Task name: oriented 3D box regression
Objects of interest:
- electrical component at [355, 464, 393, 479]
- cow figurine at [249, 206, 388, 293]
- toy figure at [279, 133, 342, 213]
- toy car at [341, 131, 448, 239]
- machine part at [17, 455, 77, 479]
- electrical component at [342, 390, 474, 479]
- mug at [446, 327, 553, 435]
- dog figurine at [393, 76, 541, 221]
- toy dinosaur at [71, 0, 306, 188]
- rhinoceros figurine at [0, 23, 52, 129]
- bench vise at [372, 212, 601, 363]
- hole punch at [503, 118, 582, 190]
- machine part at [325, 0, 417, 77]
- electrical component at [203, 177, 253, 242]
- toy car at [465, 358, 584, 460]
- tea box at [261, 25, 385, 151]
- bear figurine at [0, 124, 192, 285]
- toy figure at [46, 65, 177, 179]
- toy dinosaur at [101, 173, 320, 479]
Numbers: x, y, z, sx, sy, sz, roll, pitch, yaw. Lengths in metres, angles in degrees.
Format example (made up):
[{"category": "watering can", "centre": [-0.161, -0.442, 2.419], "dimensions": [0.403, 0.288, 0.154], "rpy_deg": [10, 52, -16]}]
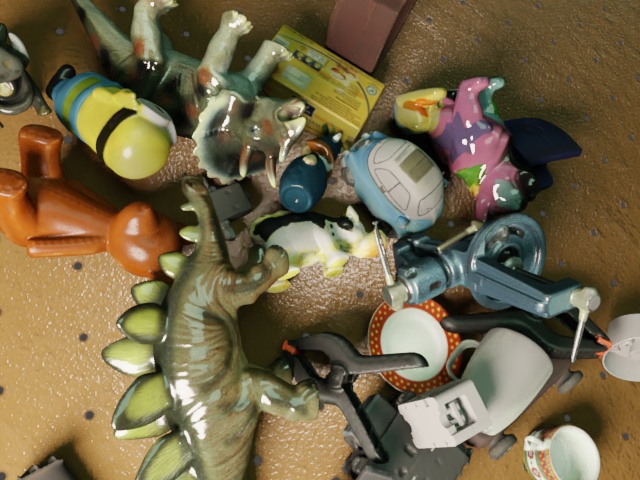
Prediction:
[{"category": "electrical component", "centre": [0.040, 0.283, 0.545], "dimensions": [0.075, 0.119, 0.048], "rpy_deg": [21, 34, -10]}, {"category": "cow figurine", "centre": [-0.001, -0.001, 0.680], "dimensions": [0.167, 0.068, 0.098], "rpy_deg": [-14, 68, -22]}, {"category": "toy figure", "centre": [-0.009, -0.094, 0.695], "dimensions": [0.058, 0.064, 0.154], "rpy_deg": [40, 38, -13]}, {"category": "toy car", "centre": [0.110, -0.080, 0.716], "dimensions": [0.109, 0.103, 0.161], "rpy_deg": [-41, 96, -26]}, {"category": "machine part", "centre": [-0.234, 0.270, 0.513], "dimensions": [0.084, 0.039, 0.139], "rpy_deg": [-38, 85, -18]}, {"category": "electrical component", "centre": [0.092, 0.242, 0.613], "dimensions": [0.134, 0.058, 0.115], "rpy_deg": [41, 61, 1]}, {"category": "mug", "centre": [0.195, 0.161, 0.623], "dimensions": [0.110, 0.080, 0.107], "rpy_deg": [22, 57, 39]}, {"category": "dog figurine", "centre": [0.207, -0.115, 0.767], "dimensions": [0.108, 0.192, 0.219], "rpy_deg": [-18, 101, -59]}, {"category": "toy dinosaur", "centre": [-0.176, -0.194, 0.667], "dimensions": [0.405, 0.131, 0.192], "rpy_deg": [22, 92, 16]}, {"category": "rhinoceros figurine", "centre": [-0.349, -0.182, 0.584], "dimensions": [0.073, 0.191, 0.111], "rpy_deg": [-23, 119, -25]}, {"category": "bench vise", "centre": [0.195, 0.038, 0.621], "dimensions": [0.224, 0.241, 0.128], "rpy_deg": [-11, 110, -25]}, {"category": "hole punch", "centre": [0.315, -0.140, 0.821], "dimensions": [0.142, 0.092, 0.116], "rpy_deg": [-15, 70, -18]}, {"category": "machine part", "centre": [0.089, -0.349, 0.770], "dimensions": [0.087, 0.201, 0.201], "rpy_deg": [31, 64, -1]}, {"category": "electrical component", "centre": [-0.119, -0.045, 0.683], "dimensions": [0.063, 0.021, 0.094], "rpy_deg": [-23, 75, -25]}, {"category": "toy car", "centre": [0.248, 0.191, 0.684], "dimensions": [0.202, 0.053, 0.089], "rpy_deg": [-30, 59, -27]}, {"category": "tea box", "centre": [-0.007, -0.212, 0.760], "dimensions": [0.169, 0.068, 0.098], "rpy_deg": [32, 63, -4]}, {"category": "bear figurine", "centre": [-0.237, -0.025, 0.582], "dimensions": [0.196, 0.131, 0.120], "rpy_deg": [14, 45, -4]}, {"category": "toy figure", "centre": [-0.240, -0.134, 0.613], "dimensions": [0.180, 0.082, 0.089], "rpy_deg": [28, 98, 23]}, {"category": "toy dinosaur", "centre": [-0.110, 0.157, 0.551], "dimensions": [0.198, 0.105, 0.471], "rpy_deg": [-9, 82, -24]}]
